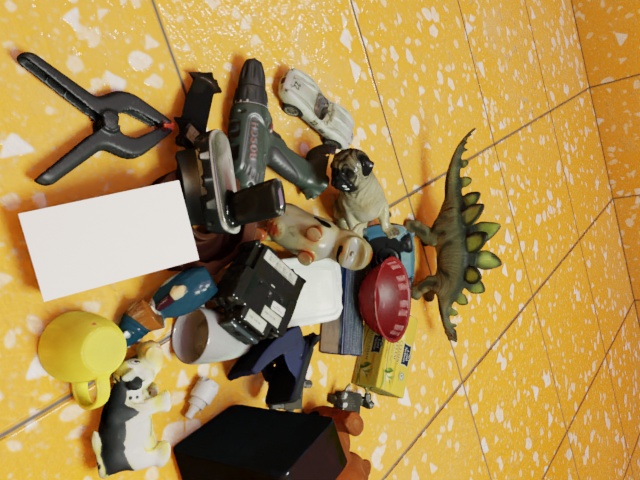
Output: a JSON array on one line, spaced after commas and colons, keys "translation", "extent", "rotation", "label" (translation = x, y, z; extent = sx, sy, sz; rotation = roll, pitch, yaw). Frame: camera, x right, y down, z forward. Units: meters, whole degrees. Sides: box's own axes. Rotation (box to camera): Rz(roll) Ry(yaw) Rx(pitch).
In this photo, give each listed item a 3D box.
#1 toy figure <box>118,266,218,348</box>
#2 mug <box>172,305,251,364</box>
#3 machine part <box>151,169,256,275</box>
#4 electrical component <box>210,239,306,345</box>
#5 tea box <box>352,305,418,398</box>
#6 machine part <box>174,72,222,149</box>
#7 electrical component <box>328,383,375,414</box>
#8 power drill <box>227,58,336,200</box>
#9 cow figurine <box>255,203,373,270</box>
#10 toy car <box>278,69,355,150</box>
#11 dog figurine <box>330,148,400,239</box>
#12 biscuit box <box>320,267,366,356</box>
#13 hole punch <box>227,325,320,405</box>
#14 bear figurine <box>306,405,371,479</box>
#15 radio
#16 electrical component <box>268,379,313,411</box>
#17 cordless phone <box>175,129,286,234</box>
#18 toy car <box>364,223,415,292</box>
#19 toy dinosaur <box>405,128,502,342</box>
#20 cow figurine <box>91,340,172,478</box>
[{"translation": [-0.216, 0.093, 0.741], "extent": [0.154, 0.058, 0.064], "rotation": [-31, 137, -10], "label": "toy figure"}, {"translation": [-0.156, 0.135, 0.810], "extent": [0.107, 0.081, 0.109], "rotation": [23, 58, -51], "label": "mug"}, {"translation": [-0.183, -0.031, 0.811], "extent": [0.179, 0.056, 0.179], "rotation": [7, 80, -44], "label": "machine part"}, {"translation": [-0.093, 0.083, 0.796], "extent": [0.114, 0.058, 0.134], "rotation": [45, 51, -27], "label": "electrical component"}, {"translation": [0.135, 0.225, 1.096], "extent": [0.098, 0.068, 0.169], "rotation": [31, 63, -38], "label": "tea box"}, {"translation": [-0.187, -0.192, 0.829], "extent": [0.084, 0.039, 0.139], "rotation": [37, 55, -58], "label": "machine part"}, {"translation": [0.057, 0.313, 1.021], "extent": [0.102, 0.045, 0.078], "rotation": [26, 66, -40], "label": "electrical component"}, {"translation": [-0.067, -0.172, 0.931], "extent": [0.207, 0.086, 0.232], "rotation": [24, 70, -45], "label": "power drill"}, {"translation": [-0.002, -0.003, 0.908], "extent": [0.127, 0.195, 0.085], "rotation": [-20, 131, -62], "label": "cow figurine"}, {"translation": [-0.001, -0.243, 1.023], "extent": [0.201, 0.056, 0.073], "rotation": [32, 63, -38], "label": "toy car"}, {"translation": [0.062, -0.099, 0.992], "extent": [0.121, 0.172, 0.190], "rotation": [-27, 122, -14], "label": "dog figurine"}, {"translation": [0.046, 0.116, 1.023], "extent": [0.062, 0.059, 0.202], "rotation": [16, 74, -44], "label": "biscuit box"}, {"translation": [-0.075, 0.188, 0.848], "extent": [0.092, 0.142, 0.116], "rotation": [31, 57, -16], "label": "hole punch"}, {"translation": [0.038, 0.389, 0.939], "extent": [0.120, 0.132, 0.195], "rotation": [-37, 107, -25], "label": "bear figurine"}, {"translation": [-0.085, 0.300, 0.750], "extent": [0.131, 0.230, 0.073], "rotation": [-27, 106, -49], "label": "radio"}, {"translation": [-0.050, 0.266, 0.934], "extent": [0.094, 0.021, 0.063], "rotation": [13, 76, -45], "label": "electrical component"}, {"translation": [-0.112, -0.084, 0.721], "extent": [0.089, 0.184, 0.146], "rotation": [-7, 89, -39], "label": "cordless phone"}, {"translation": [0.153, 0.031, 1.118], "extent": [0.103, 0.109, 0.161], "rotation": [-45, 127, -59], "label": "toy car"}, {"translation": [0.298, -0.005, 1.200], "extent": [0.105, 0.199, 0.471], "rotation": [-3, 89, -49], "label": "toy dinosaur"}, {"translation": [-0.251, 0.218, 0.706], "extent": [0.098, 0.068, 0.167], "rotation": [2, 83, -39], "label": "cow figurine"}]
